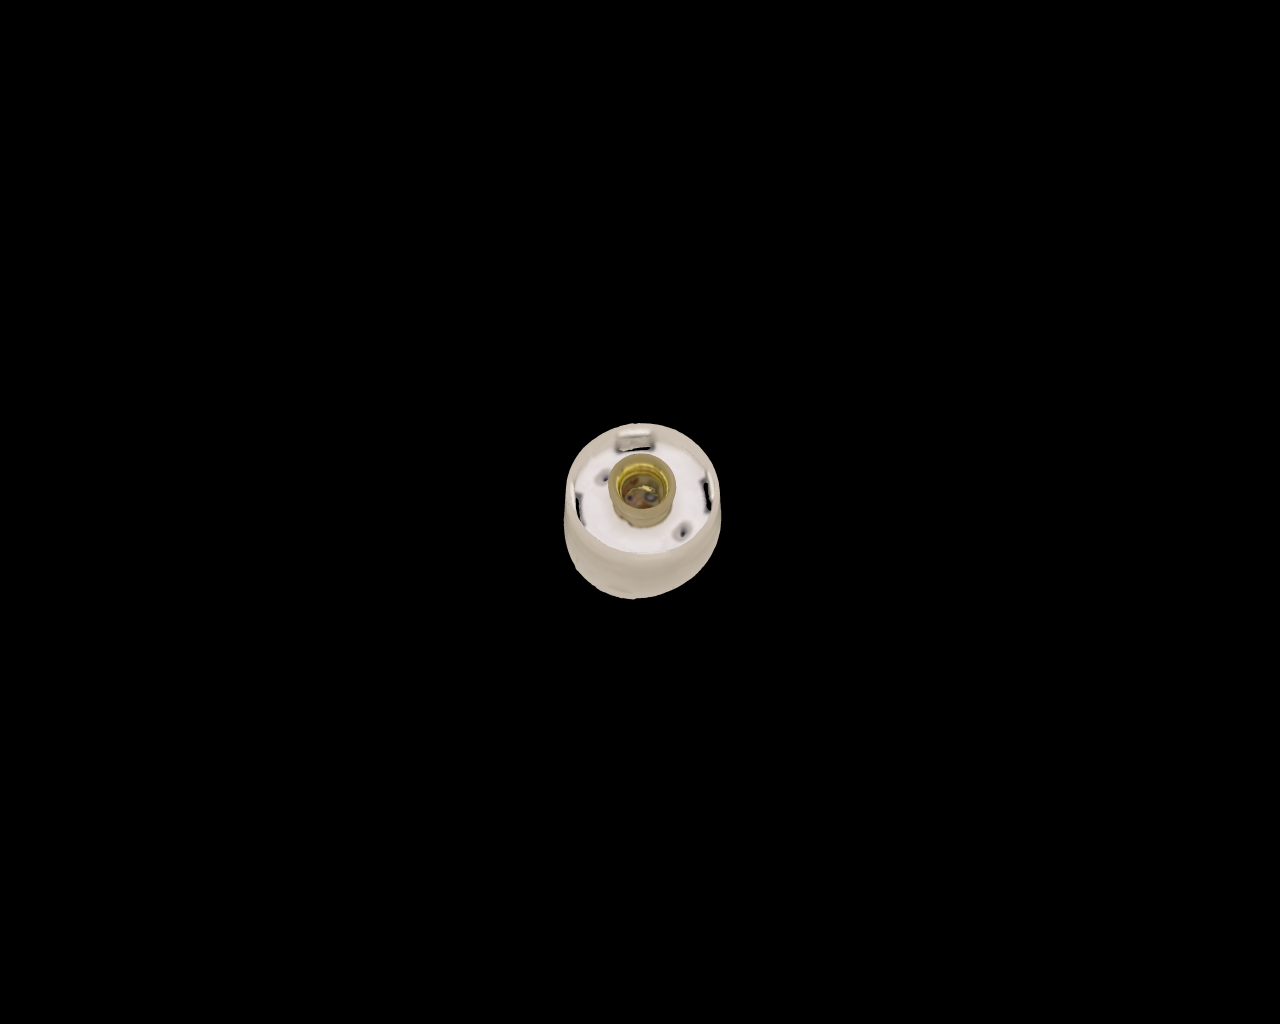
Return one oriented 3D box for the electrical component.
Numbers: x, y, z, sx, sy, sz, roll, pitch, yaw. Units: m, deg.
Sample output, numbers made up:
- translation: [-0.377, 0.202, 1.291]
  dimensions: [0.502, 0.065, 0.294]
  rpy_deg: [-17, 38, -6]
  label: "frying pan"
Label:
- translation: [0.001, -0.003, 0.650]
  dimensions: [0.099, 0.099, 0.064]
  rpy_deg: [0, -27, 0]
  label: "electrical component"
